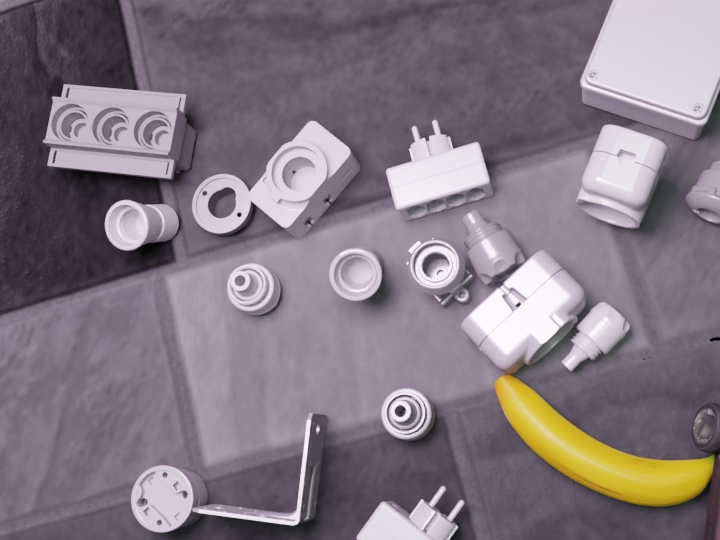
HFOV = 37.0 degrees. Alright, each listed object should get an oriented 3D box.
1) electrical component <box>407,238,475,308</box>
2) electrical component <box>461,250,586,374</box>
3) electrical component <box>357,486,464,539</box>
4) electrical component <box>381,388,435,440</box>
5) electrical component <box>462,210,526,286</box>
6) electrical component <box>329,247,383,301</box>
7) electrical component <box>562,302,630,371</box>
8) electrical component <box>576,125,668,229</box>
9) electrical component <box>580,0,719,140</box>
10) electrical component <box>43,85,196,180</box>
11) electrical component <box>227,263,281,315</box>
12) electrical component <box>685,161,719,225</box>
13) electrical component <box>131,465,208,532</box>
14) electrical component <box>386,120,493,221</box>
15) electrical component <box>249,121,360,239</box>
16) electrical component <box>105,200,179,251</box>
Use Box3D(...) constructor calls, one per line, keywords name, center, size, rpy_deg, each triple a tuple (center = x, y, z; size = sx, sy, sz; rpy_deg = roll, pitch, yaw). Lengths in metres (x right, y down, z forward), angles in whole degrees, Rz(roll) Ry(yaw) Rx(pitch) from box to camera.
Box3D(name="electrical component", center=(0.067, 0.000, 0.915), size=(0.048, 0.055, 0.066), rpy_deg=(-44, 74, 0))
Box3D(name="electrical component", center=(0.139, 0.039, 0.893), size=(0.095, 0.054, 0.059), rpy_deg=(-43, 71, 1))
Box3D(name="electrical component", center=(0.055, 0.214, 0.880), size=(0.083, 0.047, 0.075), rpy_deg=(35, 87, 16))
Box3D(name="electrical component", center=(0.038, 0.119, 0.894), size=(0.043, 0.062, 0.043), rpy_deg=(-2, 79, 11))
Box3D(name="electrical component", center=(0.110, -0.022, 0.918), size=(0.043, 0.043, 0.062), rpy_deg=(-31, 73, 4))
Box3D(name="electrical component", center=(0.000, 0.000, 0.924), size=(0.044, 0.065, 0.044), rpy_deg=(1, 97, 7))
Box3D(name="electrical component", center=(0.192, 0.058, 0.890), size=(0.035, 0.035, 0.061), rpy_deg=(44, 92, 16))
Box3D(name="electrical component", center=(0.213, -0.072, 0.879), size=(0.054, 0.095, 0.059), rpy_deg=(21, 84, 15))
Box3D(name="electrical component", center=(0.257, -0.181, 0.912), size=(0.109, 0.056, 0.108), rpy_deg=(21, 84, 15))
Box3D(name="electrical component", center=(-0.219, -0.124, 0.993), size=(0.121, 0.063, 0.078), rpy_deg=(7, 81, 13))
Box3D(name="electrical component", center=(-0.096, 0.015, 0.942), size=(0.043, 0.062, 0.043), rpy_deg=(-2, 79, 11))
Box3D(name="electrical component", center=(0.302, -0.071, 0.889), size=(0.048, 0.048, 0.062), rpy_deg=(27, 79, 15))
Box3D(name="electrical component", center=(-0.162, 0.197, 0.927), size=(0.055, 0.047, 0.055), rpy_deg=(-2, 79, 11))
Box3D(name="electrical component", center=(0.065, -0.093, 0.938), size=(0.083, 0.047, 0.075), rpy_deg=(-16, 76, 8))
Box3D(name="electrical component", center=(-0.049, -0.080, 0.954), size=(0.050, 0.056, 0.089), rpy_deg=(40, 89, 16))
Box3D(name="electrical component", center=(-0.193, -0.041, 0.970), size=(0.044, 0.065, 0.044), rpy_deg=(2, 95, 21))
